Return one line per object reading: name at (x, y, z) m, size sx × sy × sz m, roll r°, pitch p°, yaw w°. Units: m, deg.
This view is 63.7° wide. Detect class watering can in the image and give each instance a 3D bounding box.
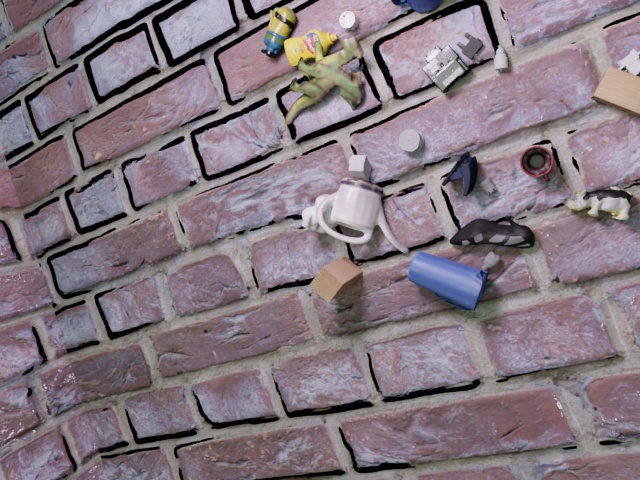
watering can at (0.163, -0.088, 1.778) m, size 0.347 × 0.104 × 0.225 m, roll 16°, pitch 86°, yaw -7°

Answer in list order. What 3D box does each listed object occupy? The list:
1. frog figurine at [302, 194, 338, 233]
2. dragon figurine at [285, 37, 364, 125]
frog figurine at (0.006, -0.092, 1.819) m, size 0.123 × 0.160 × 0.136 m, roll 17°, pitch 103°, yaw 19°
dragon figurine at (0.032, -0.528, 1.786) m, size 0.243 × 0.125 × 0.401 m, roll 28°, pitch 132°, yaw 6°
